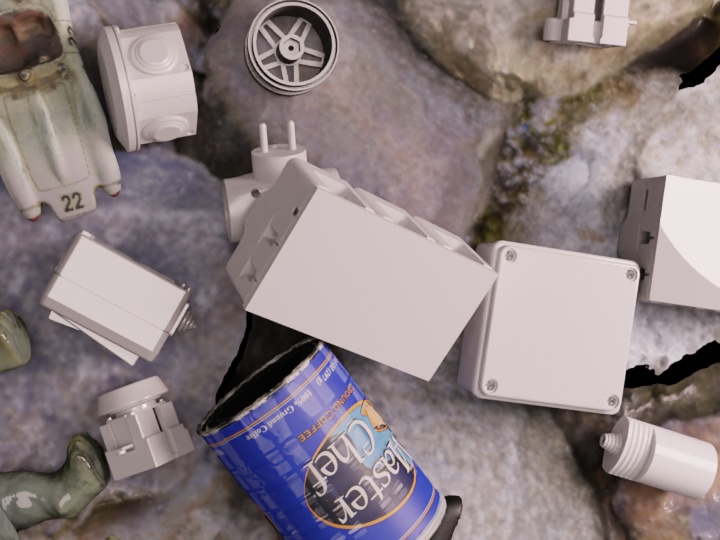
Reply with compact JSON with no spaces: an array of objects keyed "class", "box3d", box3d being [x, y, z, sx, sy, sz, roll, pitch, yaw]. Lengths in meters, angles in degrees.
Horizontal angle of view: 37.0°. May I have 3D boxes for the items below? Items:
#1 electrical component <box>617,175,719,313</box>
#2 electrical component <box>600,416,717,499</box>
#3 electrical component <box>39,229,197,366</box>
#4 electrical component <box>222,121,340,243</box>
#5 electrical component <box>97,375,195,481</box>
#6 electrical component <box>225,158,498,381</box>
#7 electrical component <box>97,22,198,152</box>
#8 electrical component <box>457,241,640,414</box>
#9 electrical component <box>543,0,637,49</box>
[{"class":"electrical component","box3d":[0.272,-0.013,0.784,0.150,0.062,0.089,8,90,-11]},{"class":"electrical component","box3d":[0.214,0.135,0.786,0.081,0.043,0.043,18,88,-11]},{"class":"electrical component","box3d":[-0.154,0.023,0.702,0.096,0.062,0.061,30,86,-10]},{"class":"electrical component","box3d":[-0.053,-0.061,0.723,0.077,0.044,0.079,-7,111,-11]},{"class":"electrical component","box3d":[-0.144,0.103,0.710,0.048,0.066,0.055,-22,87,25]},{"class":"electrical component","box3d":[0.000,0.000,0.704,0.150,0.061,0.089,24,105,-31]},{"class":"electrical component","box3d":[-0.138,-0.119,0.694,0.051,0.080,0.080,-13,94,-16]},{"class":"electrical component","box3d":[0.132,0.040,0.761,0.109,0.056,0.108,8,90,-11]},{"class":"electrical component","box3d":[0.166,-0.189,0.769,0.066,0.048,0.055,3,98,-11]}]
